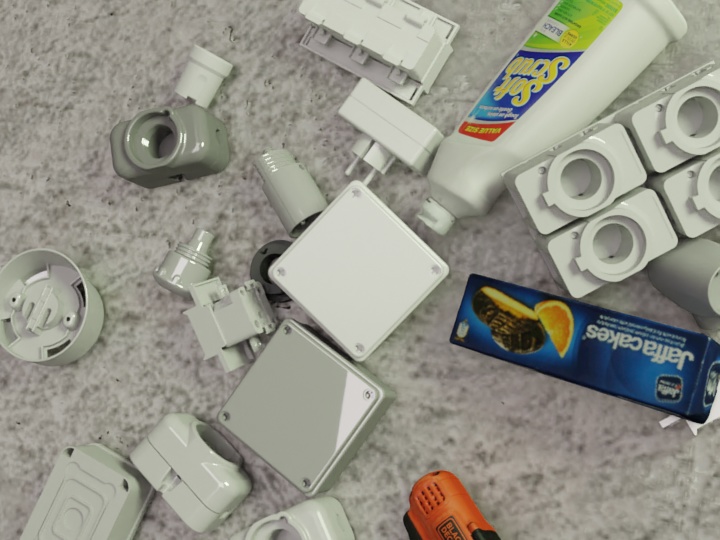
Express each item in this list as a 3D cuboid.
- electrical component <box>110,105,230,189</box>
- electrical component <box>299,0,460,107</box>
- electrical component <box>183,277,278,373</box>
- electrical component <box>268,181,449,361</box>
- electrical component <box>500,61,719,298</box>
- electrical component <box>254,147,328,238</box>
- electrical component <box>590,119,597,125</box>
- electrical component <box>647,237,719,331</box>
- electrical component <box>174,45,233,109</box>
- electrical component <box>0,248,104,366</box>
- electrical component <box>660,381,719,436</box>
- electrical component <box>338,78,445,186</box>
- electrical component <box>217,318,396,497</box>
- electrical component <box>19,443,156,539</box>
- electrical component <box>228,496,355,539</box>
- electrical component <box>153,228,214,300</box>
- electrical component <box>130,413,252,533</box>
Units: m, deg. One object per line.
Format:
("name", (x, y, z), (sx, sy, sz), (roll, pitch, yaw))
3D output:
("electrical component", (-0.174, -0.112, 0.972), (0.095, 0.059, 0.053), (-11, 79, 15))
("electrical component", (0.012, -0.206, 0.928), (0.121, 0.063, 0.078), (31, 92, 18))
("electrical component", (-0.110, 0.042, 0.929), (0.064, 0.042, 0.081), (-25, 89, 26))
("electrical component", (0.000, 0.000, 0.896), (0.109, 0.056, 0.108), (44, 96, 1))
("electrical component", (0.217, -0.069, 0.816), (0.186, 0.060, 0.105), (-28, 99, 1))
("electrical component", (-0.062, -0.073, 0.942), (0.043, 0.043, 0.081), (-33, 75, 10))
("electrical component", (0.187, -0.083, 0.870), (0.055, 0.048, 0.066), (-38, 74, 0))
("electrical component", (0.267, 0.019, 0.822), (0.043, 0.077, 0.079), (-37, 112, -8))
("electrical component", (-0.144, -0.176, 0.984), (0.040, 0.040, 0.046), (31, 97, 18))
("electrical component", (-0.285, 0.037, 0.979), (0.099, 0.064, 0.099), (-3, 71, 9))
("electrical component", (0.261, 0.089, 0.826), (0.081, 0.042, 0.063), (-31, 71, 10))
("electrical component", (0.017, -0.107, 0.921), (0.083, 0.047, 0.075), (38, 94, 18))
("electrical component", (-0.045, 0.115, 0.904), (0.109, 0.056, 0.108), (36, 93, 18))
("electrical component", (-0.238, 0.217, 0.947), (0.078, 0.057, 0.113), (26, 90, 18))
("electrical component", (-0.060, 0.229, 0.891), (0.095, 0.059, 0.053), (-27, 76, 11))
("electrical component", (-0.152, -0.007, 0.960), (0.048, 0.048, 0.062), (25, 83, 18))
("electrical component", (-0.142, 0.170, 0.927), (0.095, 0.054, 0.059), (44, 96, 17))
